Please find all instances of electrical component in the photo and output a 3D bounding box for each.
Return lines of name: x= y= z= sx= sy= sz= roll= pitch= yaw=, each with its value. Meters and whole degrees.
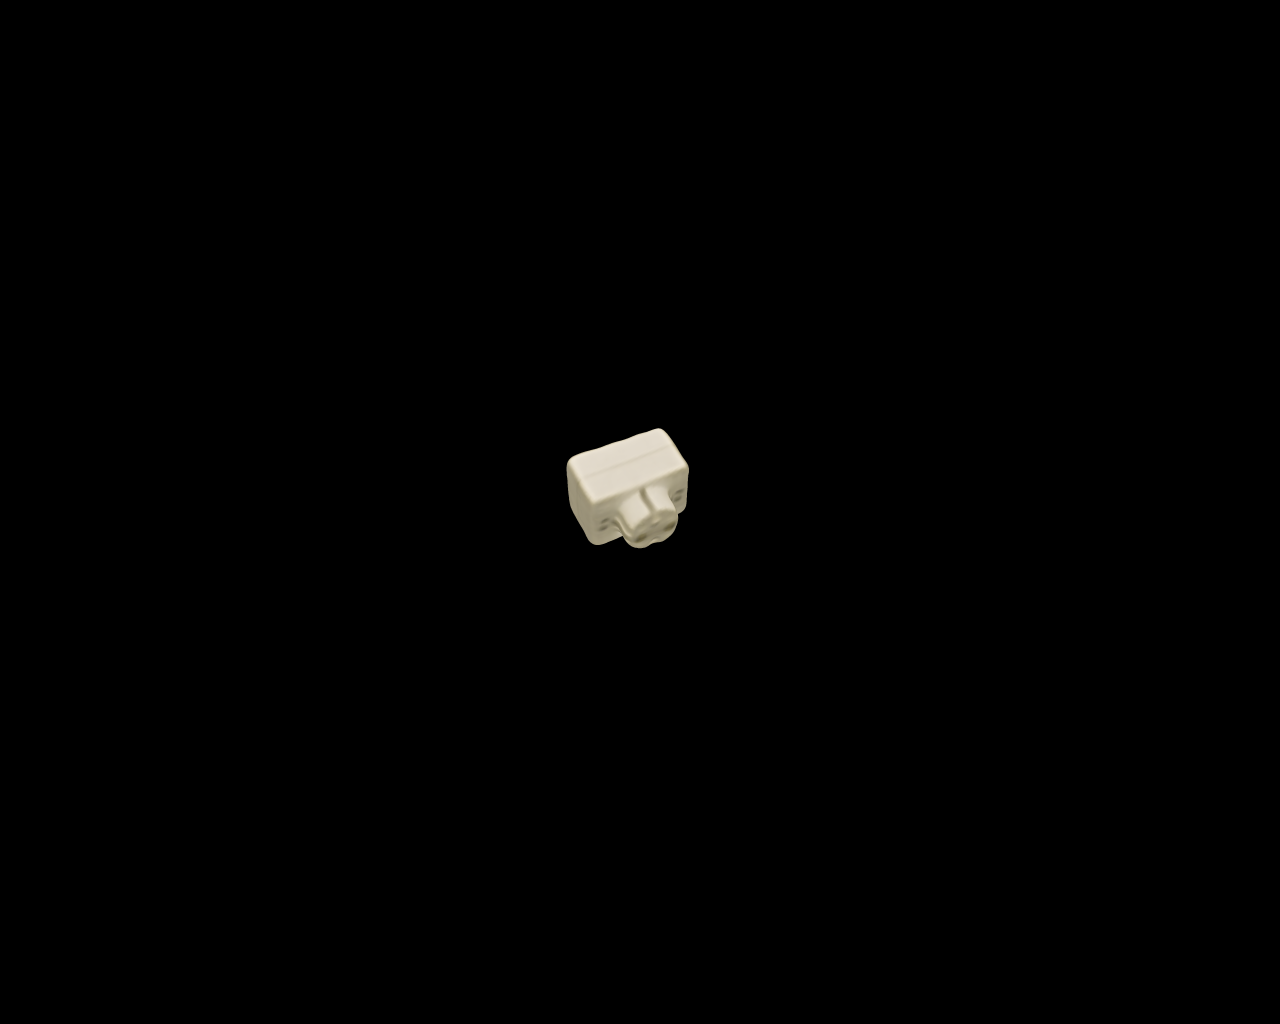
electrical component: x=0.001 y=-0.003 z=0.650 sx=0.066 sy=0.077 sz=0.047 roll=-21 pitch=-34 yaw=-15
